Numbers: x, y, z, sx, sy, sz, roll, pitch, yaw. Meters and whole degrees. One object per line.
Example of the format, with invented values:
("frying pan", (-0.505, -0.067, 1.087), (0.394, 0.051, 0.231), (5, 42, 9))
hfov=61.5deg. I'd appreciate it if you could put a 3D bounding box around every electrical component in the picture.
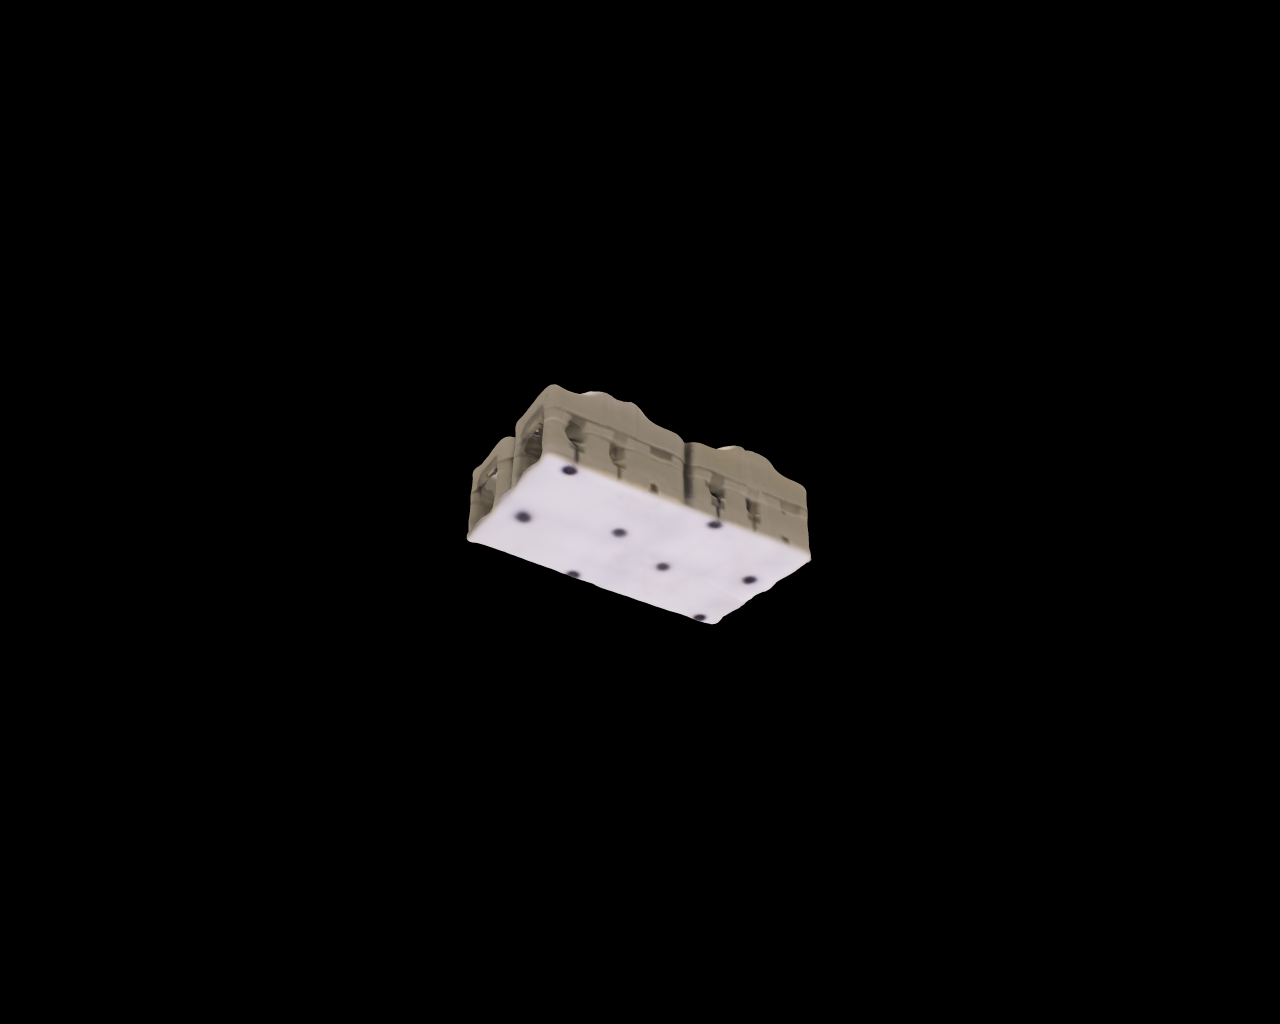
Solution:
("electrical component", (0.001, -0.003, 0.650), (0.186, 0.060, 0.105), (21, -40, -26))
